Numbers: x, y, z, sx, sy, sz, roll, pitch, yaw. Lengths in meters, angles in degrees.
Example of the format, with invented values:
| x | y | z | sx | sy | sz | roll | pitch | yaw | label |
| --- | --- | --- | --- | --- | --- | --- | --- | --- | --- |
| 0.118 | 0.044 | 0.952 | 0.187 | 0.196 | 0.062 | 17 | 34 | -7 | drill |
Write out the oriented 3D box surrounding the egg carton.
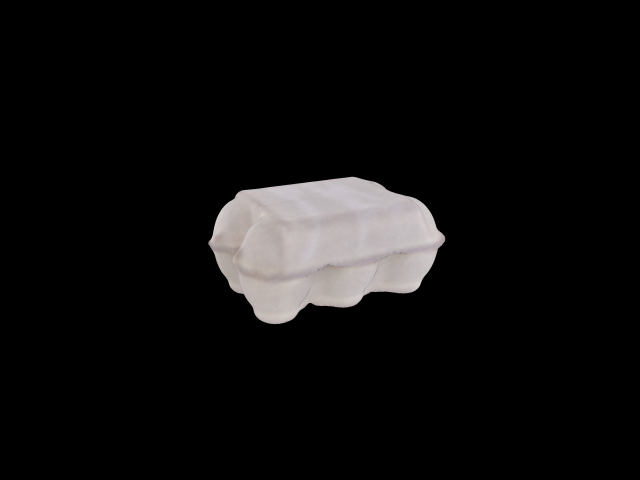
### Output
| x | y | z | sx | sy | sz | roll | pitch | yaw | label |
| --- | --- | --- | --- | --- | --- | --- | --- | --- | --- |
| 0.004 | 0.001 | 0.400 | 0.151 | 0.069 | 0.107 | -11 | 23 | -27 | egg carton |
